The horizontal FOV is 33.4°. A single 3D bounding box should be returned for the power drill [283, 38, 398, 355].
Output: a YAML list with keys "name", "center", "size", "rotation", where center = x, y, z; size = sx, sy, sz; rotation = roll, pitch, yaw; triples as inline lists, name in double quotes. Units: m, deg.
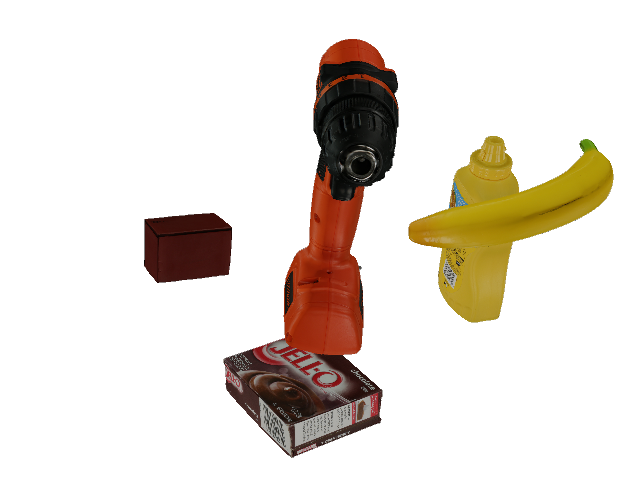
- name: "power drill"
  center: [0.014, -0.022, 0.695]
  size: [0.057, 0.188, 0.184]
  rotation: [9, 27, -2]

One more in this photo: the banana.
- name: "banana"
  center: [0.164, -0.029, 0.834]
  size: [0.197, 0.037, 0.070]
  rotation: [-23, 23, -25]

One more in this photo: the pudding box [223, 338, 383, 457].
- name: "pudding box"
  center: [-0.016, 0.124, 0.886]
  size: [0.089, 0.039, 0.114]
  rotation: [-17, 34, -27]

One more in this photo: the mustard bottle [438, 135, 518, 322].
- name: "mustard bottle"
  center: [0.160, -0.018, 1.071]
  size: [0.058, 0.192, 0.096]
  rotation: [-6, 37, -12]

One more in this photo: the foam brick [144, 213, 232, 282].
- name: "foam brick"
  center: [-0.134, 0.006, 1.074]
  size: [0.078, 0.051, 0.053]
  rotation: [-6, 21, -23]
